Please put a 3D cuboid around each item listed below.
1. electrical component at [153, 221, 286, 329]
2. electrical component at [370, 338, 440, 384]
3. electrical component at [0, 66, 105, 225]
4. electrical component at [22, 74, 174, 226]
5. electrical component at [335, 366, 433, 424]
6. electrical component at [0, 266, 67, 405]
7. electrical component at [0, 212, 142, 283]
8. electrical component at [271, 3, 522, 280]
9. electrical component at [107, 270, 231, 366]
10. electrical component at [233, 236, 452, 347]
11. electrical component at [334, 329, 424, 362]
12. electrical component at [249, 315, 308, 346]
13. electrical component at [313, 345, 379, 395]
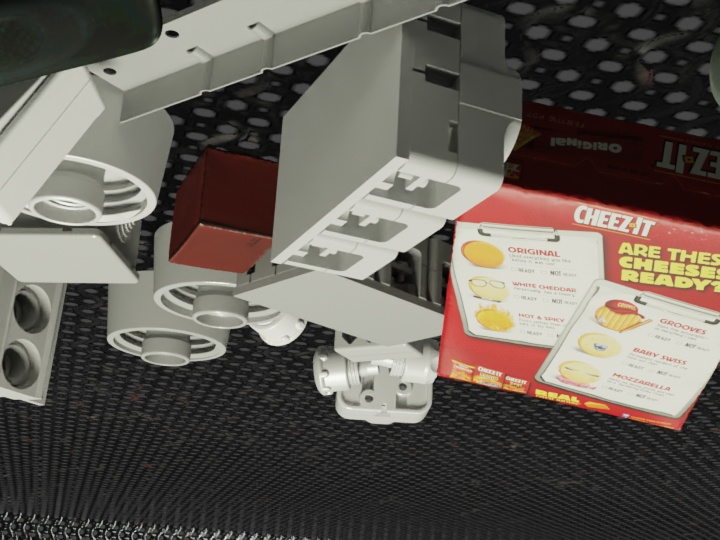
[{"bbox_3d":[-0.100,0.009,0.790,0.108,0.060,0.108,3,160,1],"label":"electrical component"},{"bbox_3d":[0.041,0.082,0.993,0.062,0.043,0.043,7,160,-6],"label":"electrical component"},{"bbox_3d":[-0.171,-0.082,0.513,0.062,0.096,0.061,31,164,12],"label":"electrical component"},{"bbox_3d":[-0.163,-0.060,0.610,0.108,0.060,0.108,3,160,1],"label":"electrical component"},{"bbox_3d":[0.024,0.124,1.097,0.095,0.053,0.059,4,160,-2],"label":"electrical component"},{"bbox_3d":[-0.259,0.031,0.785,0.063,0.121,0.079,-6,158,30],"label":"electrical component"},{"bbox_3d":[-0.200,-0.028,0.719,0.100,0.048,0.099,1,160,6],"label":"electrical component"},{"bbox_3d":[0.014,-0.061,0.539,0.062,0.089,0.150,12,158,-23],"label":"electrical component"},{"bbox_3d":[-0.160,0.046,0.902,0.108,0.060,0.108,3,160,1],"label":"electrical component"},{"bbox_3d":[0.000,0.000,0.748,0.150,0.061,0.089,21,154,-40],"label":"electrical component"},{"bbox_3d":[0.024,0.054,0.914,0.066,0.047,0.077,-6,158,24],"label":"electrical component"},{"bbox_3d":[-0.074,0.030,0.870,0.048,0.048,0.062,-7,151,27],"label":"electrical component"},{"bbox_3d":[-0.013,0.095,1.038,0.062,0.048,0.048,-6,159,4],"label":"electrical component"}]
